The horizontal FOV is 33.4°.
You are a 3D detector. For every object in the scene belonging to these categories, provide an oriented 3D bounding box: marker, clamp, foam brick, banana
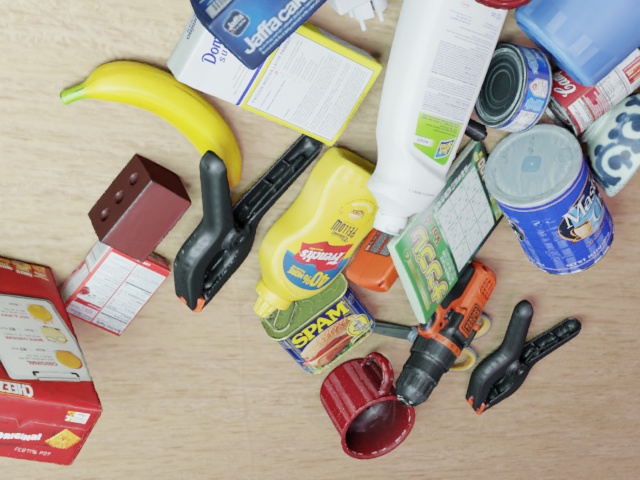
[{"bbox_3d":[0.116,-0.130,1.054,0.121,0.020,0.020,27,108,-21],"label":"marker"},{"bbox_3d":[-0.081,-0.017,1.026,0.164,0.036,0.210,-23,148,-47],"label":"clamp"},{"bbox_3d":[-0.166,-0.029,0.982,0.051,0.053,0.078,31,104,-39],"label":"foam brick"},{"bbox_3d":[-0.132,-0.110,0.957,0.197,0.037,0.070,28,130,-36],"label":"banana"},{"bbox_3d":[0.235,0.143,1.313,0.120,0.039,0.171,33,104,-38],"label":"clamp"}]

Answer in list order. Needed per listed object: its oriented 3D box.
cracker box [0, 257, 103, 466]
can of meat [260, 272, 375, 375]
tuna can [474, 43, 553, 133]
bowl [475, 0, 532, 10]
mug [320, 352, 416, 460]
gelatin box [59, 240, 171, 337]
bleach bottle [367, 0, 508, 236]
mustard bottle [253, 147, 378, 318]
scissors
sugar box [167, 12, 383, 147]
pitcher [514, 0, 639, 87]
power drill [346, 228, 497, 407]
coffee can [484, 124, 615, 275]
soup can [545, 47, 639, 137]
[{"bbox_3d":[-0.292,0.088,0.894,0.163,0.214,0.072,16,113,-34],"label":"cracker box"},{"bbox_3d":[0.000,0.087,1.146,0.102,0.057,0.084,-37,133,1],"label":"can of meat"},{"bbox_3d":[0.188,-0.150,1.053,0.033,0.086,0.086,7,119,-29],"label":"tuna can"},{"bbox_3d":[0.174,-0.284,0.926,0.161,0.055,0.162,-3,96,-34],"label":"bowl"},{"bbox_3d":[0.053,0.181,1.221,0.093,0.082,0.117,0,122,-27],"label":"mug"},{"bbox_3d":[-0.200,0.042,1.030,0.073,0.030,0.089,30,106,-40],"label":"gelatin box"},{"bbox_3d":[0.095,-0.127,0.996,0.102,0.068,0.251,11,102,-34],"label":"bleach bottle"},{"bbox_3d":[-0.007,0.002,1.080,0.096,0.058,0.192,23,111,-45],"label":"mustard bottle"},{"bbox_3d":[0.128,0.099,1.245,0.201,0.016,0.096,32,103,-39],"label":"scissors"},{"bbox_3d":[-0.039,-0.158,0.961,0.176,0.048,0.093,22,110,-32],"label":"sugar box"},{"bbox_3d":[0.301,-0.265,0.997,0.243,0.145,0.149,-46,126,12],"label":"pitcher"},{"bbox_3d":[0.104,0.066,1.147,0.184,0.057,0.187,-58,134,-19],"label":"power drill"},{"bbox_3d":[0.247,-0.041,1.141,0.103,0.103,0.140,-38,136,2],"label":"coffee can"},{"bbox_3d":[0.282,-0.163,1.103,0.102,0.069,0.068,-39,131,2],"label":"soup can"}]
